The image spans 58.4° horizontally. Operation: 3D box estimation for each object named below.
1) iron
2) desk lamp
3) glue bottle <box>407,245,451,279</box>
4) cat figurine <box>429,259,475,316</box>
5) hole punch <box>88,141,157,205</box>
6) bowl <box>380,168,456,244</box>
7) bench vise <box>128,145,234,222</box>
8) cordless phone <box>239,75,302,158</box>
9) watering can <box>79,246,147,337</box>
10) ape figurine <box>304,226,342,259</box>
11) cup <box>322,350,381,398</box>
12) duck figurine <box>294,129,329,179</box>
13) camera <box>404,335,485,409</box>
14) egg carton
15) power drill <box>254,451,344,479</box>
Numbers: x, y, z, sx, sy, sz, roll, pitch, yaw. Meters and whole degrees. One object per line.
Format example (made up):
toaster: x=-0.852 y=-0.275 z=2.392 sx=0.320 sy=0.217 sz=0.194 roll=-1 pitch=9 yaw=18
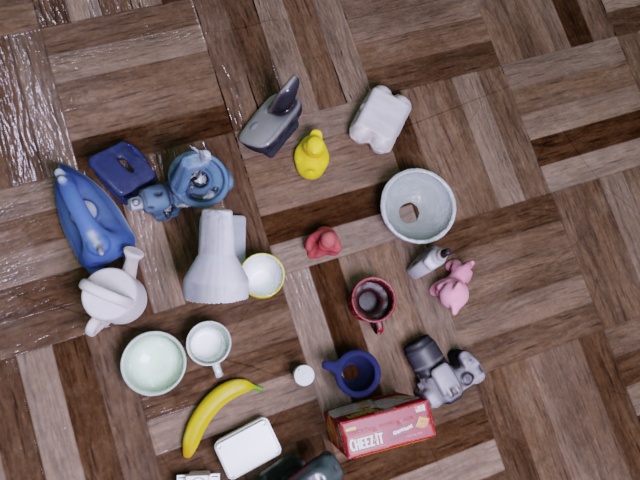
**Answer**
iron: x=-0.462 y=-0.058 z=1.112 sx=0.119 sy=0.141 sz=0.258 roll=-31 pitch=85 yaw=-13
desk lamp: x=-0.196 y=0.029 z=1.097 sx=0.118 sy=0.213 sz=0.203 roll=0 pitch=79 yaw=-8
glue bottle: x=0.234 y=0.039 z=1.180 sx=0.078 sy=0.173 sz=0.037 roll=-43 pitch=87 yaw=-13
cat figurine: x=0.287 y=0.096 z=1.206 sx=0.067 sy=0.117 sz=0.128 roll=35 pitch=76 yaw=0
hole punch: x=-0.399 y=-0.144 z=1.163 sx=0.101 sy=0.091 sz=0.108 roll=-44 pitch=88 yaw=-13
bowl: x=0.206 y=-0.067 z=1.247 sx=0.167 sy=0.074 sz=0.167 roll=2 pitch=79 yaw=-8
bench vise: x=-0.264 y=-0.101 z=1.109 sx=0.207 sy=0.219 sz=0.121 roll=-41 pitch=87 yaw=-13
cordless phone: x=-0.098 y=-0.261 z=1.183 sx=0.094 sy=0.185 sz=0.148 roll=33 pitch=76 yaw=-1
watering can: x=-0.387 y=0.095 z=1.066 sx=0.101 sy=0.194 sz=0.173 roll=6 pitch=78 yaw=-7
ape figurine: x=0.011 y=0.004 z=1.195 sx=0.078 sy=0.092 sz=0.076 roll=27 pitch=77 yaw=-2
cup: x=0.055 y=0.264 z=1.151 sx=0.118 sy=0.095 sz=0.092 roll=15 pitch=77 yaw=-5
duck figurine: x=-0.014 y=-0.187 z=1.232 sx=0.077 sy=0.086 sz=0.104 roll=9 pitch=78 yaw=-6
camera: x=0.248 y=0.258 z=1.177 sx=0.143 sy=0.100 sz=0.137 roll=-29 pitch=84 yaw=-12
egg carton: x=0.134 y=-0.270 z=1.278 sx=0.107 sy=0.069 sz=0.150 roll=26 pitch=77 yaw=-3
power drill: x=-0.068 y=0.463 z=1.036 sx=0.230 sy=0.208 sz=0.075 roll=-33 pitch=85 yaw=-13
